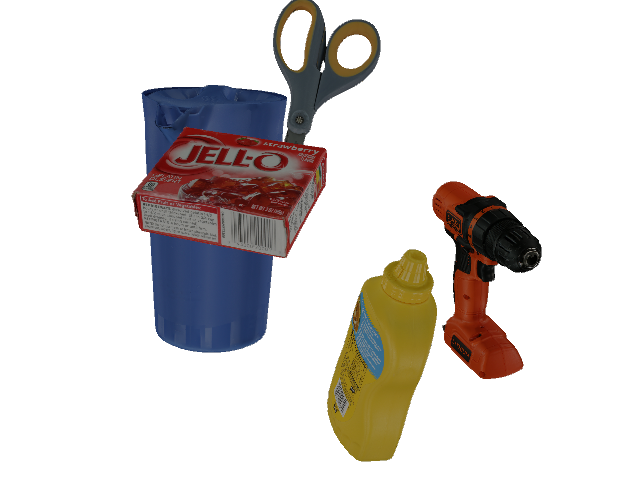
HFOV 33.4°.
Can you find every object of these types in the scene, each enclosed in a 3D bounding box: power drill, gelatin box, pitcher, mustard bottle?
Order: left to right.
[{"bbox_3d":[-0.096,-0.026,1.017,0.149,0.243,0.145,-3,16,-20],"label":"pitcher"},{"bbox_3d":[-0.049,-0.029,0.593,0.089,0.030,0.073,11,38,14],"label":"gelatin box"},{"bbox_3d":[0.054,0.087,0.887,0.058,0.192,0.096,2,37,-17],"label":"mustard bottle"},{"bbox_3d":[0.176,0.046,1.116,0.057,0.188,0.184,-11,25,-15],"label":"power drill"}]

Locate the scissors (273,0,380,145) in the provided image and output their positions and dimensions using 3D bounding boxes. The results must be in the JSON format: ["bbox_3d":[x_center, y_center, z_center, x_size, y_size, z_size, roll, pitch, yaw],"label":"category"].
[{"bbox_3d":[0.003,-0.100,0.843,0.096,0.202,0.016,-1,-17,-3],"label":"scissors"}]
